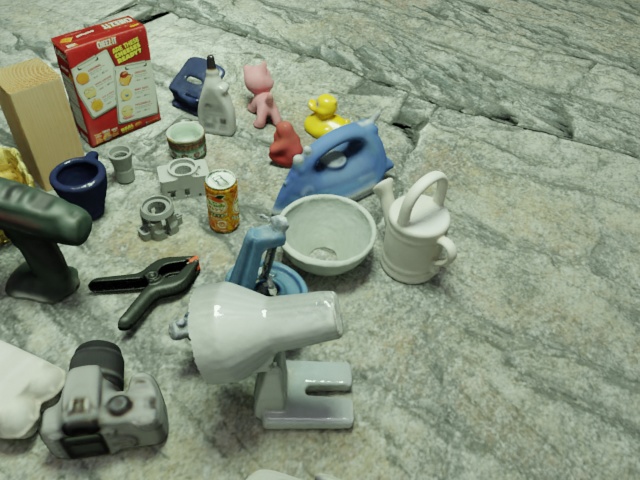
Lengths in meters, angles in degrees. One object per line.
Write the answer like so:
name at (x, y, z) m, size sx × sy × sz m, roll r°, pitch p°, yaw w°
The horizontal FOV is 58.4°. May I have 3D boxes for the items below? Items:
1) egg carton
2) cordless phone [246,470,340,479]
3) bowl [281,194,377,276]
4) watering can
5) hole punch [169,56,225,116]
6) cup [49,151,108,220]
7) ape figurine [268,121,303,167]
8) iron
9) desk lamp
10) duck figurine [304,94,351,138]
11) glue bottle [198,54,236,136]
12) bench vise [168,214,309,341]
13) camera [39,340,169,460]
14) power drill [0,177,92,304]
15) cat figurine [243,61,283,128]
egg carton at (-0.413, 0.192, 0.743) m, size 0.150 × 0.069 × 0.107 m, roll 18°, pitch 47°, yaw 13°
cordless phone at (-0.018, 0.275, 0.610) m, size 0.147 × 0.185 × 0.094 m, roll 14°, pitch 46°, yaw 10°
bowl at (0.009, 0.003, 0.955) m, size 0.167 × 0.075 × 0.167 m, roll 2°, pitch 46°, yaw -2°
watering can at (0.150, -0.032, 0.916) m, size 0.172 × 0.194 × 0.101 m, roll 25°, pitch 49°, yaw 19°
hole punch at (-0.267, -0.338, 1.258) m, size 0.108 × 0.091 × 0.101 m, roll 24°, pitch 49°, yaw 19°
cup at (-0.409, -0.091, 1.004) m, size 0.091 × 0.095 × 0.117 m, roll 5°, pitch 46°, yaw 2°
ape figurine at (-0.068, -0.196, 1.133) m, size 0.078 × 0.092 × 0.076 m, roll -28°, pitch 54°, yaw -28°
iron at (0.018, -0.144, 1.053) m, size 0.259 × 0.141 × 0.118 m, roll -28°, pitch 54°, yaw -28°
desk lamp at (-0.052, 0.141, 0.719) m, size 0.203 × 0.214 × 0.118 m, roll 1°, pitch 46°, yaw -3°
duck figurine at (0.018, -0.265, 1.211) m, size 0.104 × 0.086 × 0.078 m, roll 19°, pitch 48°, yaw 15°
glue bottle at (-0.213, -0.294, 1.162) m, size 0.078 × 0.173 × 0.037 m, roll 11°, pitch 46°, yaw 7°
bench vise at (-0.097, 0.075, 0.775) m, size 0.121 × 0.220 × 0.208 m, roll 32°, pitch 52°, yaw 25°
camera at (-0.273, 0.191, 0.732) m, size 0.143 × 0.101 × 0.136 m, roll -6°, pitch 46°, yaw -10°
power drill at (-0.440, -0.005, 0.837) m, size 0.229 × 0.208 × 0.075 m, roll 8°, pitch 46°, yaw 4°
cat figurine at (-0.125, -0.324, 1.236) m, size 0.067 × 0.118 × 0.127 m, roll -13°, pitch 48°, yaw -16°
